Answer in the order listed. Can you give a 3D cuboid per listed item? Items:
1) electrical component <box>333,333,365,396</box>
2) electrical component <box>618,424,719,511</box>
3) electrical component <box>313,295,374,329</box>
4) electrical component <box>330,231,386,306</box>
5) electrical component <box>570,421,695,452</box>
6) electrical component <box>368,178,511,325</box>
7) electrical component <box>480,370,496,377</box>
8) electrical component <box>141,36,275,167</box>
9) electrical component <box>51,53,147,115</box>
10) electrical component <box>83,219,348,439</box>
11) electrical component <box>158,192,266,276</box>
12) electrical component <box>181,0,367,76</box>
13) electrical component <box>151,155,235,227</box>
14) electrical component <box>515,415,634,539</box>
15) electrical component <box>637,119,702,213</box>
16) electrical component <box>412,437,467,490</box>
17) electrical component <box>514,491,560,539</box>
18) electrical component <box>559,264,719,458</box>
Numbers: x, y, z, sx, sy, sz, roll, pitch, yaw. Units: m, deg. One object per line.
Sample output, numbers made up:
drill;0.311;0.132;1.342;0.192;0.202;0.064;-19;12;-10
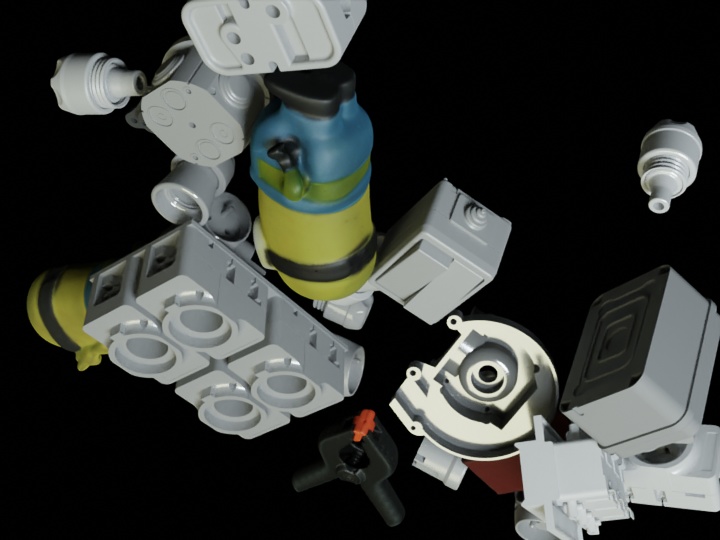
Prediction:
electrical component;-0.037;0.090;0.937;0.077;0.043;0.079;11;141;16
electrical component;0.241;0.152;0.857;0.089;0.050;0.055;1;137;27
electrical component;-0.022;0.022;0.855;0.061;0.035;0.035;23;143;5
electrical component;0.000;0.000;0.808;0.045;0.045;0.055;43;139;-23
electrical component;0.205;0.099;0.808;0.089;0.055;0.050;-2;136;30
electrical component;0.057;-0.012;0.749;0.062;0.061;0.096;33;142;-12
electrical component;0.083;0.105;0.890;0.055;0.045;0.045;-4;135;32
electrical component;-0.102;-0.113;0.721;0.080;0.051;0.080;15;142;12
electrical component;-0.179;-0.130;0.748;0.062;0.043;0.043;3;138;23
electrical component;-0.107;0.056;0.828;0.105;0.060;0.186;-26;132;27
electrical component;-0.110;-0.016;0.847;0.079;0.043;0.077;39;140;-20
electrical component;-0.048;-0.156;0.634;0.095;0.059;0.053;1;137;27
electrical component;-0.121;-0.065;0.785;0.045;0.055;0.045;15;142;12
electrical component;0.159;0.156;0.786;0.063;0.078;0.121;-11;156;18
electrical component;0.179;-0.058;0.628;0.035;0.061;0.035;15;142;12
electrical component;0.076;0.173;0.981;0.046;0.040;0.040;25;143;9
electrical component;0.174;0.187;0.913;0.044;0.077;0.079;37;141;-16
electrical component;0.191;0.062;0.725;0.057;0.113;0.078;40;140;-15
